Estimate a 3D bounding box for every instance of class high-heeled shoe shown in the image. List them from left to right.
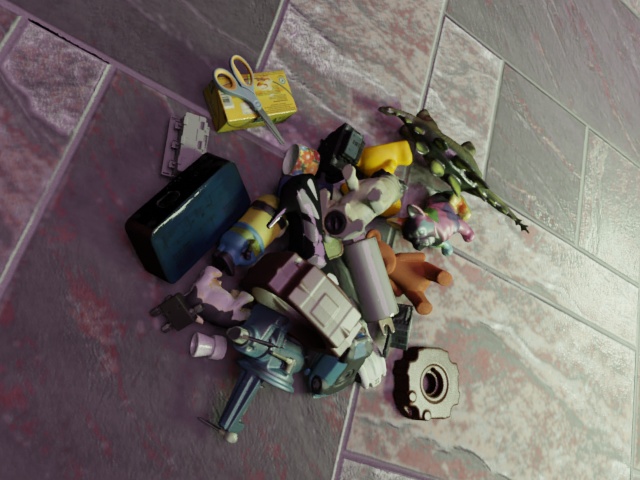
[{"bbox_3d":[-0.002,-0.003,1.031,0.145,0.086,0.248,-48,113,-26],"label":"high-heeled shoe"}]

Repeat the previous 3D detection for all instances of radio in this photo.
[{"bbox_3d":[-0.233,-0.045,0.970,0.229,0.073,0.130,-51,147,-30],"label":"radio"}]

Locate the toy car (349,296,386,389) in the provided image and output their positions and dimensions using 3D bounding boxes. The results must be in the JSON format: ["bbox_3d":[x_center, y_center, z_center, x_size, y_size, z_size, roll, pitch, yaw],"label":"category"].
[{"bbox_3d":[0.080,0.220,1.148,0.073,0.056,0.201,-26,93,-33],"label":"toy car"}]

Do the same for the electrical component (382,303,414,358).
[{"bbox_3d":[0.170,0.203,1.168,0.119,0.048,0.074,-66,158,-47],"label":"electrical component"}]

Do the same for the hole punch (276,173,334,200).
[{"bbox_3d":[-0.025,-0.069,1.107,0.116,0.092,0.142,4,103,-29],"label":"hole punch"}]

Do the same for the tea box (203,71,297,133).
[{"bbox_3d":[-0.144,-0.289,1.120,0.169,0.068,0.098,-16,88,-34],"label":"tea box"}]

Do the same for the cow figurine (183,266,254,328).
[{"bbox_3d":[-0.175,0.133,1.005,0.167,0.068,0.098,41,64,-15],"label":"cow figurine"}]

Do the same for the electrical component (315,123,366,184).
[{"bbox_3d":[0.039,-0.185,1.170,0.058,0.134,0.115,29,63,-24],"label":"electrical component"}]

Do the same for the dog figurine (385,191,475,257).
[{"bbox_3d":[0.254,-0.053,1.259,0.219,0.108,0.191,18,55,-35],"label":"dog figurine"}]

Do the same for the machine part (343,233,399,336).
[{"bbox_3d":[0.105,0.083,1.127,0.079,0.079,0.243,-17,88,-33],"label":"machine part"}]

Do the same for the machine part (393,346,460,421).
[{"bbox_3d":[0.246,0.326,1.226,0.179,0.056,0.179,8,74,-31],"label":"machine part"}]

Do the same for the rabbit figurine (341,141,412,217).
[{"bbox_3d":[0.138,-0.132,1.233,0.162,0.122,0.173,-20,106,-30],"label":"rabbit figurine"}]

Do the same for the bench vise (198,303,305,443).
[{"bbox_3d":[-0.118,0.244,0.959,0.129,0.223,0.240,24,79,22],"label":"bench vise"}]

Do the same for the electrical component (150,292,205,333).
[{"bbox_3d":[-0.253,0.125,0.955,0.063,0.094,0.021,58,16,-8],"label":"electrical component"}]

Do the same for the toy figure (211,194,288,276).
[{"bbox_3d":[-0.128,-0.012,1.020,0.082,0.089,0.180,33,54,17],"label":"toy figure"}]

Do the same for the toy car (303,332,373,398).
[{"bbox_3d":[0.025,0.233,1.077,0.109,0.161,0.103,-4,40,-48],"label":"toy car"}]

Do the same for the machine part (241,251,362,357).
[{"bbox_3d":[-0.033,0.114,0.983,0.201,0.201,0.087,48,66,-18],"label":"machine part"}]

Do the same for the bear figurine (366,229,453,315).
[{"bbox_3d":[0.175,0.067,1.200,0.195,0.132,0.120,28,100,-31],"label":"bear figurine"}]

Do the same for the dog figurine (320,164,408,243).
[{"bbox_3d":[0.091,-0.066,1.113,0.121,0.172,0.190,55,23,17],"label":"dog figurine"}]

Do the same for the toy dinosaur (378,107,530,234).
[{"bbox_3d":[0.330,-0.179,1.310,0.471,0.105,0.199,33,28,-13],"label":"toy dinosaur"}]
